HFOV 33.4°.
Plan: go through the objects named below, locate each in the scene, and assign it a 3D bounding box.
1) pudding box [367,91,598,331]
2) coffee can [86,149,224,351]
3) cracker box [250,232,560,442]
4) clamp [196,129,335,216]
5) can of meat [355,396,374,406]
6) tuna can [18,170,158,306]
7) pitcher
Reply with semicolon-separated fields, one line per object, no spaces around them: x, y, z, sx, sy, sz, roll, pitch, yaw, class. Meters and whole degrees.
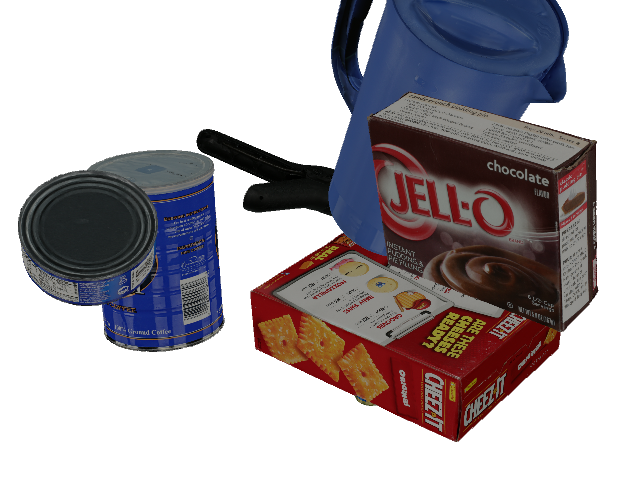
0.079;-0.017;0.522;0.114;0.090;0.039;20;45;38;pudding box
-0.134;0.006;0.879;0.103;0.140;0.103;-2;21;1;coffee can
0.073;0.068;0.908;0.214;0.072;0.163;21;37;35;cracker box
-0.010;-0.049;1.043;0.209;0.036;0.165;15;20;-22;clamp
0.092;0.163;1.390;0.102;0.084;0.057;-4;25;-18;can of meat
-0.146;-0.001;0.676;0.086;0.086;0.034;0;-37;-10;tuna can
0.078;-0.103;0.840;0.145;0.149;0.243;6;-38;-13;pitcher
